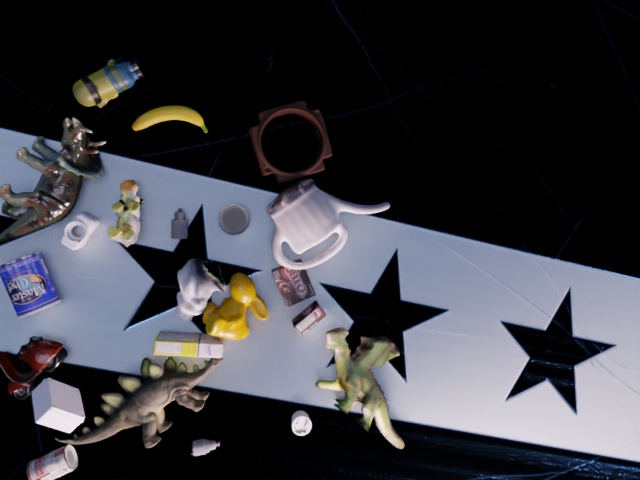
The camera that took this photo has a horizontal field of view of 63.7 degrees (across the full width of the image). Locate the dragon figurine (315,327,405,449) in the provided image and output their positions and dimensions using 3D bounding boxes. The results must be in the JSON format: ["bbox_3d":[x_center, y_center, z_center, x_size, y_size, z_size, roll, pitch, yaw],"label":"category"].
[{"bbox_3d":[0.148,0.395,1.470,0.407,0.122,0.245,39,79,-17],"label":"dragon figurine"}]

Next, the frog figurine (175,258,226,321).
[{"bbox_3d":[-0.341,0.132,1.370,0.159,0.121,0.139,-41,62,6],"label":"frog figurine"}]

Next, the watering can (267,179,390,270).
[{"bbox_3d":[0.004,-0.071,1.416,0.349,0.104,0.223,-35,97,-6],"label":"watering can"}]
